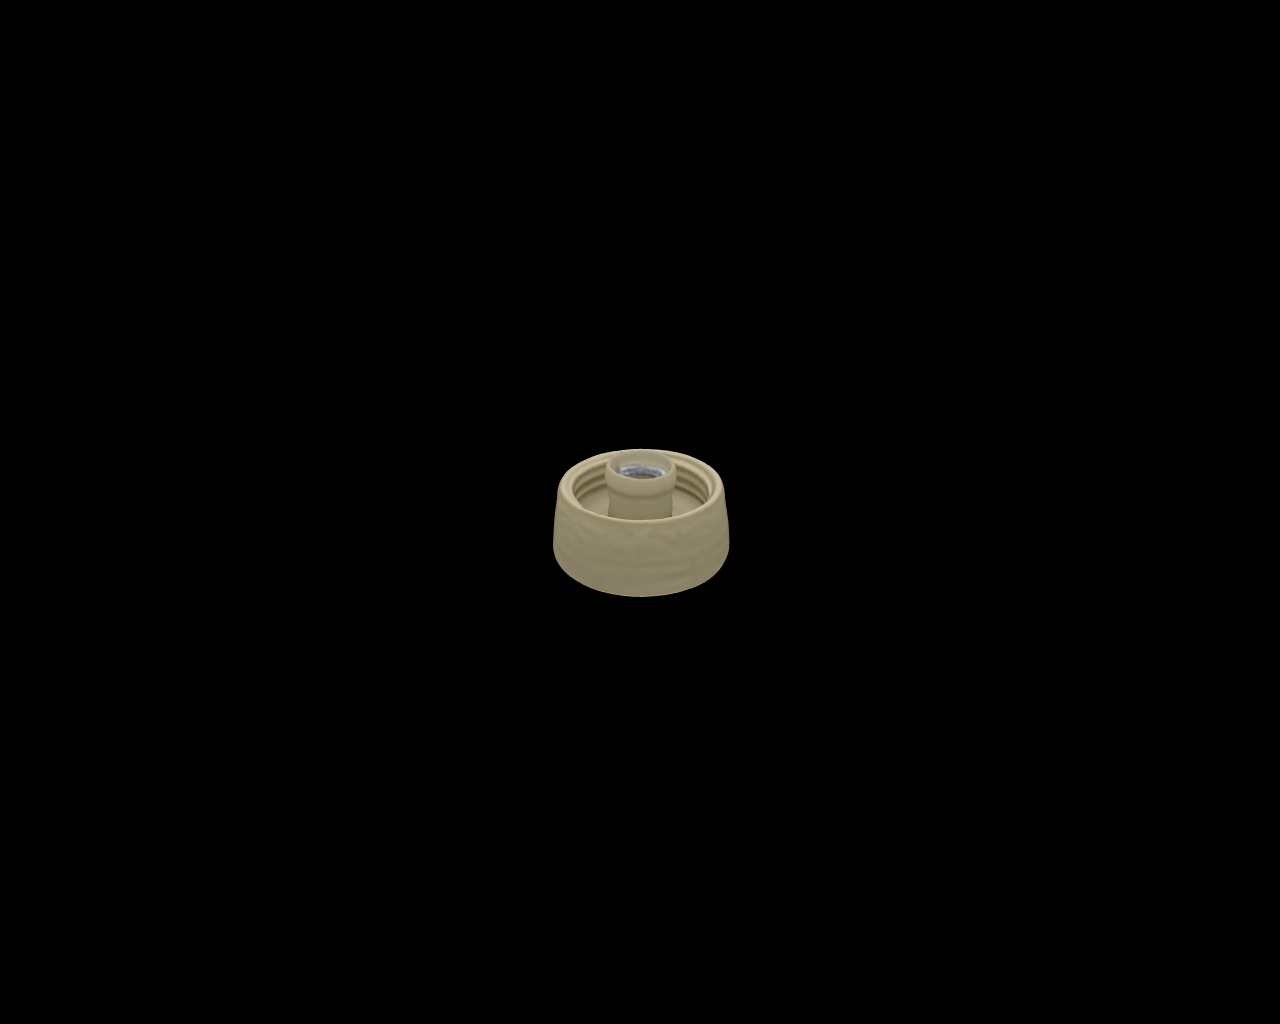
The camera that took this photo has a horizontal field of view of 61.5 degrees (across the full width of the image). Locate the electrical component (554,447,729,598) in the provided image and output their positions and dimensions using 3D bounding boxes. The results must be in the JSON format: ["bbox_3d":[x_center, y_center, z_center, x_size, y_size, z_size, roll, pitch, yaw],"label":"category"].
[{"bbox_3d":[0.001,-0.003,0.650,0.108,0.060,0.108,0,29,0],"label":"electrical component"}]
